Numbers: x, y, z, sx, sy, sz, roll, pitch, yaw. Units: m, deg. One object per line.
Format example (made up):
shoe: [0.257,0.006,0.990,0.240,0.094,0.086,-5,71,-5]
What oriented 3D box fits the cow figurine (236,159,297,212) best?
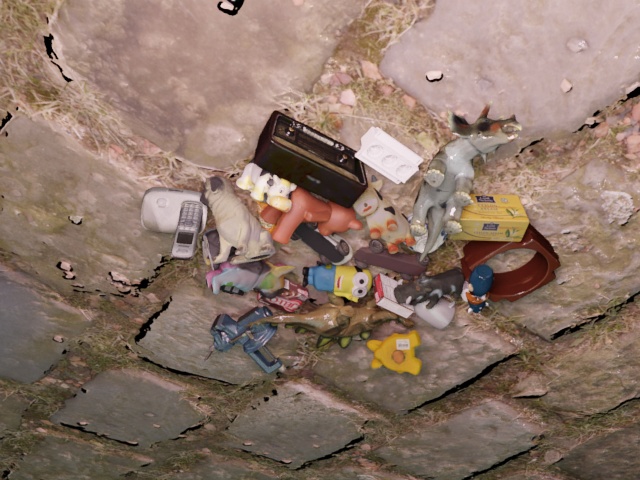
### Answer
cow figurine: [-0.100,-0.121,1.120,0.068,0.168,0.098,22,98,-44]

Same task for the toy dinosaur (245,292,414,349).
toy dinosaur: [0.040,0.219,1.470,0.471,0.105,0.198,9,134,-18]

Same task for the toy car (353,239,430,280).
toy car: [0.181,0.047,1.361,0.202,0.053,0.089,15,142,-19]

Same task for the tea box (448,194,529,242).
tea box: [0.379,-0.053,1.240,0.170,0.098,0.068,0,134,-3]

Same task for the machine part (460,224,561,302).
machine part: [0.474,0.054,1.350,0.201,0.087,0.201,34,126,-28]

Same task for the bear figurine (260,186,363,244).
bear figurine: [-0.013,-0.048,1.196,0.195,0.120,0.132,21,114,-40]

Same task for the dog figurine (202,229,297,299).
dog figurine: [-0.173,0.057,1.329,0.219,0.108,0.191,-6,93,-25]

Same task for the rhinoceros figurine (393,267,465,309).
rhinoceros figurine: [0.284,0.126,1.387,0.190,0.073,0.112,-14,152,-7]

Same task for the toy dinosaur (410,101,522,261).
toy dinosaur: [0.271,-0.125,1.142,0.131,0.192,0.404,23,150,3]

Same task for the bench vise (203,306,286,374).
bench vise: [-0.195,0.302,1.535,0.224,0.129,0.240,-37,107,5]

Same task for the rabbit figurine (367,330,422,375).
rabbit figurine: [0.223,0.331,1.568,0.162,0.122,0.173,-14,175,13]

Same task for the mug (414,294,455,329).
mug: [0.310,0.181,1.471,0.107,0.081,0.109,27,133,-12]

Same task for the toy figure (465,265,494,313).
toy figure: [0.391,0.123,1.317,0.064,0.058,0.154,3,139,7]

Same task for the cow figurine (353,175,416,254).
cow figurine: [0.139,-0.062,1.226,0.085,0.127,0.194,-30,141,23]

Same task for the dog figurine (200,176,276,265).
dog figurine: [-0.180,-0.049,1.219,0.121,0.190,0.172,-17,167,22]

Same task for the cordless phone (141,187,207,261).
cordless phone: [-0.332,-0.027,1.195,0.147,0.184,0.088,6,137,-7]

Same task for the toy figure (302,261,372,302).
toy figure: [0.046,0.096,1.388,0.180,0.089,0.082,7,130,4]

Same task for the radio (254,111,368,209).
radio: [-0.017,-0.166,1.104,0.229,0.131,0.073,25,128,-22]

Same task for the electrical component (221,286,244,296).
electrical component: [-0.233,0.113,1.421,0.075,0.048,0.119,20,128,-17]

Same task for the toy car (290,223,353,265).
toy car: [-0.003,-0.004,1.310,0.073,0.056,0.201,-31,125,32]
